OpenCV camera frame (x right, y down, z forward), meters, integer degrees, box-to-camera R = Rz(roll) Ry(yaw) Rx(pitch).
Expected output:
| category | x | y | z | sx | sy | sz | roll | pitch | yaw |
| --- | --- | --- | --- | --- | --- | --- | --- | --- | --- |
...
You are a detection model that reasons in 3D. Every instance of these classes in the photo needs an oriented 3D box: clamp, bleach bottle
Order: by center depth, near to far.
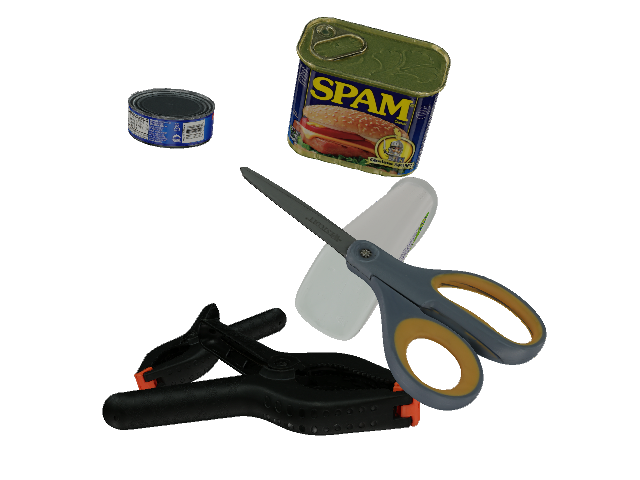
| category | x | y | z | sx | sy | sz | roll | pitch | yaw |
| --- | --- | --- | --- | --- | --- | --- | --- | --- | --- |
| clamp | -0.030 | 0.100 | 0.771 | 0.210 | 0.036 | 0.164 | 3 | 19 | 12 |
| bleach bottle | 0.061 | 0.002 | 1.046 | 0.068 | 0.103 | 0.250 | 33 | 28 | 8 |
| clamp | -0.117 | 0.110 | 1.110 | 0.120 | 0.039 | 0.171 | -10 | 20 | 37 |

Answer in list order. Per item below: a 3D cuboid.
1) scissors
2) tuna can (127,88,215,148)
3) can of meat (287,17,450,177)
| category | x | y | z | sx | sy | sz | roll | pitch | yaw |
| --- | --- | --- | --- | --- | --- | --- | --- | --- | --- |
| scissors | 0.022 | 0.026 | 0.583 | 0.202 | 0.016 | 0.096 | 24 | 51 | 13 |
| tuna can | -0.148 | -0.122 | 1.060 | 0.086 | 0.034 | 0.086 | 5 | 26 | -3 |
| can of meat | 0.030 | -0.096 | 0.739 | 0.102 | 0.057 | 0.084 | 15 | -43 | 3 |
